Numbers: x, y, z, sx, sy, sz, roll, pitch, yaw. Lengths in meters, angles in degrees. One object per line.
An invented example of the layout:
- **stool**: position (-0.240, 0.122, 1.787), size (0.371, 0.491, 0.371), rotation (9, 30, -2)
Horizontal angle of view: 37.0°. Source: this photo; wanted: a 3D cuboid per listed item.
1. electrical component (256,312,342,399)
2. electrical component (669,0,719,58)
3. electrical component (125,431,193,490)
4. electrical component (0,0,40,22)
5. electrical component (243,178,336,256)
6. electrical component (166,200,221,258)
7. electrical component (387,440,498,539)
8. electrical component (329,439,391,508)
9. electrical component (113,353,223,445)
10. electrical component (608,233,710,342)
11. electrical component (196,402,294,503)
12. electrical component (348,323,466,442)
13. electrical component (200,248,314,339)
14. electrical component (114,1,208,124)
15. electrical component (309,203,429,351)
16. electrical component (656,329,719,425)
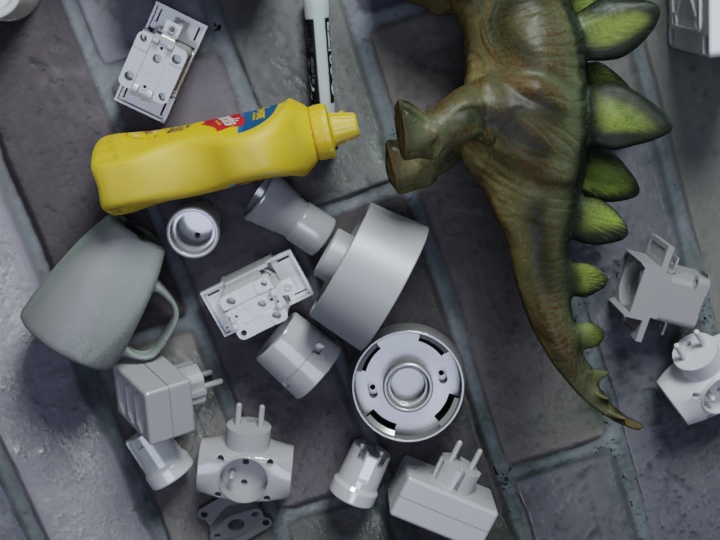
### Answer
- **electrical component**: position (-0.050, 0.067, 0.863), size (0.047, 0.055, 0.055), rotation (41, 100, -8)
- **electrical component**: position (0.260, -0.210, 0.767), size (0.056, 0.108, 0.108), rotation (-5, 106, 2)
- **electrical component**: position (-0.167, 0.152, 0.890), size (0.040, 0.040, 0.046), rotation (-32, 99, 7)
- **electrical component**: position (-0.265, -0.208, 0.781), size (0.055, 0.047, 0.055), rotation (-1, 106, -2)
- **electrical component**: position (-0.052, -0.041, 0.839), size (0.065, 0.044, 0.044), rotation (34, 102, -15)
- **electrical component**: position (-0.127, -0.034, 0.835), size (0.040, 0.046, 0.040), rotation (-1, 106, -2)
- **electrical component**: position (0.077, 0.178, 0.902), size (0.083, 0.047, 0.075), rotation (24, 103, -7)
- **electrical component**: position (0.001, 0.170, 0.901), size (0.040, 0.040, 0.046), rotation (23, 98, -8)
- **electrical component**: position (-0.149, 0.096, 0.864), size (0.077, 0.066, 0.047), rotation (-16, 117, -31)
- **electrical component**: position (0.242, 0.017, 0.865), size (0.064, 0.042, 0.081), rotation (13, 105, -9)
- **electrical component**: position (-0.093, 0.147, 0.888), size (0.077, 0.044, 0.079), rotation (5, 105, -3)
- **electrical component**: position (0.039, 0.093, 0.880), size (0.099, 0.064, 0.099), rotation (0, 92, 1)
- **electrical component**: position (-0.082, 0.021, 0.843), size (0.081, 0.063, 0.042), rotation (-26, 104, 6)
- **electrical component**: position (-0.149, -0.151, 0.793), size (0.042, 0.063, 0.081), rotation (25, 104, -8)
- **electrical component**: position (0.000, 0.000, 0.820), size (0.060, 0.108, 0.108), rotation (29, 103, -4)
- **electrical component**: position (0.279, 0.077, 0.874), size (0.077, 0.044, 0.079), rotation (-36, 126, 8)
